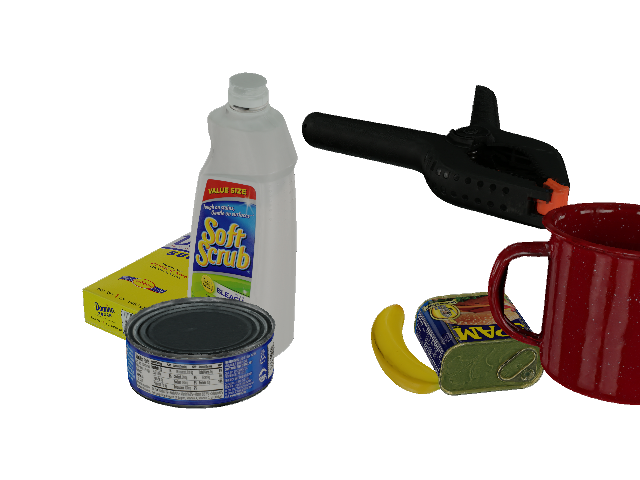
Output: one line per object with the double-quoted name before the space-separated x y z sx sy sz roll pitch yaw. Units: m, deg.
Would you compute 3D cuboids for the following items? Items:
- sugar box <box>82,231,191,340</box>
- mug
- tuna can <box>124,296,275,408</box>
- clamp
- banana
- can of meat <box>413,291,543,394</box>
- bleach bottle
"sugar box" -0.146 0.045 1.089 0.093 0.048 0.175 19 34 29
"mug" 0.144 0.031 0.546 0.117 0.081 0.093 4 17 4
"tuna can" -0.069 0.063 0.613 0.086 0.034 0.086 0 18 0
"clamp" 0.091 -0.059 0.736 0.164 0.036 0.210 -10 28 -18
"banana" 0.094 0.127 1.233 0.069 0.037 0.198 7 23 -21
"can of meat" 0.145 0.092 0.988 0.102 0.057 0.084 -3 31 -14
"bleach bottle" -0.066 -0.020 0.876 0.103 0.251 0.068 26 40 30
